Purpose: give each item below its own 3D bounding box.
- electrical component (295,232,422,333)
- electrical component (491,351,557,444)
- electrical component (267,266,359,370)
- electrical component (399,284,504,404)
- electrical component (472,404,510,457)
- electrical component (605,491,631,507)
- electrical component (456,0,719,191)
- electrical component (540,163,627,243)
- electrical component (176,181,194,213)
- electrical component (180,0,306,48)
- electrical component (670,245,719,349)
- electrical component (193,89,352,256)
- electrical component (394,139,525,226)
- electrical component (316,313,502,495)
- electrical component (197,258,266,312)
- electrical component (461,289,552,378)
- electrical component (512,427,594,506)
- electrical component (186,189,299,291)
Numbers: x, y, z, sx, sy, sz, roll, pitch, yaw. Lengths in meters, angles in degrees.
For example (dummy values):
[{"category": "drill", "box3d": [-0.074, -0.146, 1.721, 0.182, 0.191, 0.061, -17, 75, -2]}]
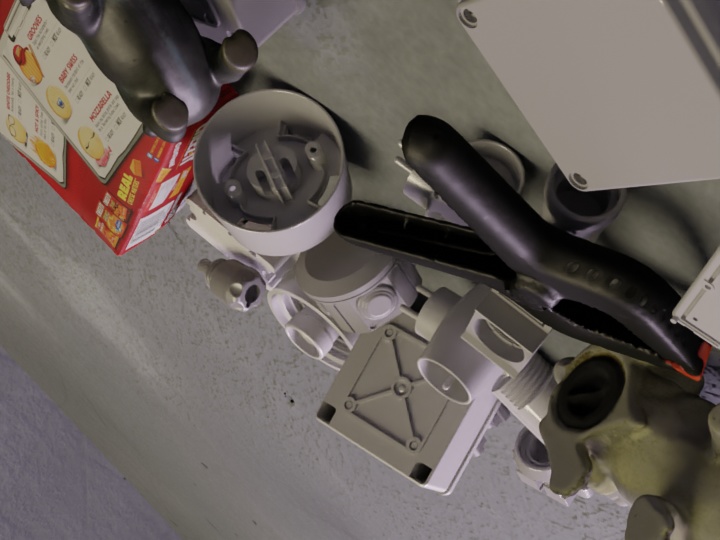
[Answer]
[{"category": "electrical component", "box3d": [0.000, 0.000, 0.749, 0.080, 0.080, 0.051, 18, 153, 44]}, {"category": "electrical component", "box3d": [0.126, 0.089, 0.748, 0.081, 0.043, 0.043, 45, 157, -5]}, {"category": "electrical component", "box3d": [-0.028, 0.039, 0.886, 0.108, 0.060, 0.108, 35, 156, 18]}, {"category": "electrical component", "box3d": [0.063, 0.037, 0.712, 0.079, 0.077, 0.044, 32, 156, 24]}, {"category": "electrical component", "box3d": [0.065, 0.105, 0.866, 0.089, 0.050, 0.055, 10, 142, 52]}, {"category": "electrical component", "box3d": [0.179, 0.117, 0.697, 0.095, 0.053, 0.059, 39, 157, 7]}, {"category": "electrical component", "box3d": [0.111, -0.091, 0.432, 0.108, 0.056, 0.109, 51, 156, -21]}, {"category": "electrical component", "box3d": [0.113, -0.033, 0.556, 0.040, 0.040, 0.046, 37, 162, 13]}, {"category": "electrical component", "box3d": [-0.180, -0.083, 0.891, 0.080, 0.080, 0.051, 35, 151, 18]}, {"category": "electrical component", "box3d": [-0.096, -0.187, 0.597, 0.109, 0.056, 0.108, 25, 152, 35]}, {"category": "electrical component", "box3d": [0.187, 0.005, 0.474, 0.062, 0.061, 0.096, 36, 157, 15]}, {"category": "electrical component", "box3d": [-0.055, -0.061, 0.707, 0.099, 0.099, 0.064, 29, 160, 28]}, {"category": "electrical component", "box3d": [0.052, -0.047, 0.624, 0.079, 0.043, 0.077, 38, 157, 13]}, {"category": "electrical component", "box3d": [0.041, 0.092, 0.797, 0.109, 0.108, 0.056, 28, 178, 30]}, {"category": "electrical component", "box3d": [-0.103, 0.007, 0.836, 0.061, 0.035, 0.035, 27, 153, 37]}, {"category": "electrical component", "box3d": [0.099, 0.023, 0.647, 0.042, 0.064, 0.081, 39, 157, 11]}, {"category": "electrical component", "box3d": [0.144, 0.144, 0.816, 0.066, 0.048, 0.055, 26, 160, 35]}, {"category": "electrical component", "box3d": [-0.084, -0.038, 0.846, 0.089, 0.055, 0.050, 38, 157, 9]}]
